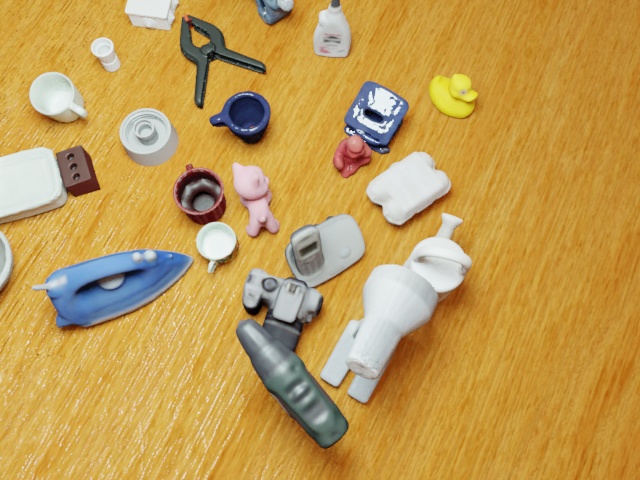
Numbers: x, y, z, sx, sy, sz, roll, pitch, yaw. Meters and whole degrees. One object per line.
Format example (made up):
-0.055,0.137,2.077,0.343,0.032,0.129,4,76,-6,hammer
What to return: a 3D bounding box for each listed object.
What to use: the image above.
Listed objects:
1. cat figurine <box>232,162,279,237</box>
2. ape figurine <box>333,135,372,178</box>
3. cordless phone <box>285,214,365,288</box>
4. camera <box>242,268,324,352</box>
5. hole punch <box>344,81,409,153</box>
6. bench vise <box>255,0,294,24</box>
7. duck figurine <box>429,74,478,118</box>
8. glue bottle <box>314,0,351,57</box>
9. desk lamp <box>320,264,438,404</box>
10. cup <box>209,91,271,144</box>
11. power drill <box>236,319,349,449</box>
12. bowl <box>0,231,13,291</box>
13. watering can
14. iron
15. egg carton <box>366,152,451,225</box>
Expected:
-0.121,-0.081,1.063,0.067,0.118,0.128,-16,74,-6,cat figurine
0.064,-0.172,1.109,0.078,0.092,0.076,0,73,-1,ape figurine
0.009,0.004,1.006,0.148,0.185,0.094,-33,77,-10,cordless phone
-0.078,0.134,1.009,0.143,0.101,0.137,17,74,4,camera
0.111,-0.242,1.131,0.108,0.091,0.101,31,75,8,hole punch
-0.118,-0.566,1.155,0.207,0.220,0.121,33,75,8,bench vise
0.273,-0.304,1.157,0.104,0.086,0.077,40,76,10,duck figurine
0.027,-0.430,1.142,0.078,0.173,0.037,1,73,-1,glue bottle
0.095,0.159,0.947,0.118,0.213,0.203,29,75,7,desk lamp
-0.152,-0.226,1.118,0.118,0.095,0.091,-13,74,-5,cup
-0.048,0.232,0.925,0.076,0.208,0.229,-41,78,-12,power drill
-0.627,0.050,1.033,0.167,0.075,0.167,0,73,-1,bowl
0.203,0.038,0.996,0.101,0.194,0.173,-2,73,-2,watering can
-0.359,0.060,1.003,0.258,0.141,0.118,-21,75,-7,iron
0.169,-0.101,1.102,0.150,0.069,0.107,-35,77,-11,egg carton
